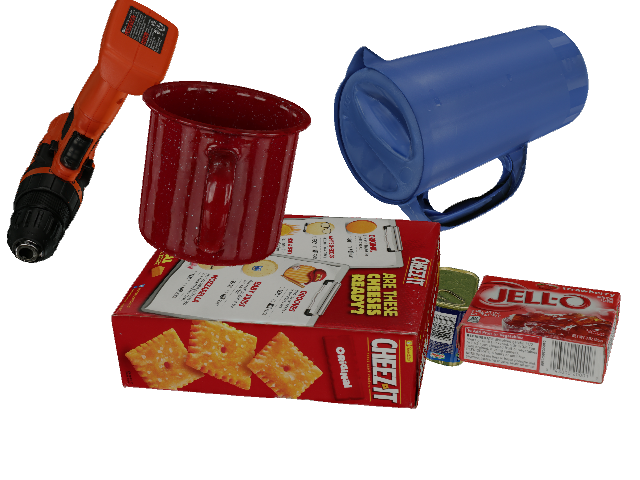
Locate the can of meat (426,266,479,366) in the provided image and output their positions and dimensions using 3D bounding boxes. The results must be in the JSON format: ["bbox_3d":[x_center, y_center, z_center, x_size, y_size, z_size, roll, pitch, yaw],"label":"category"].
[{"bbox_3d":[0.156,0.092,1.296,0.057,0.084,0.102,10,25,7],"label":"can of meat"}]

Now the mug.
[{"bbox_3d":[-0.056,-0.033,0.588,0.093,0.081,0.117,7,22,-10],"label":"mug"}]

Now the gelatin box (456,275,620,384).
[{"bbox_3d":[0.136,0.052,0.661,0.089,0.030,0.073,8,25,19],"label":"gelatin box"}]

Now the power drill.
[{"bbox_3d":[-0.188,-0.090,0.859,0.057,0.188,0.184,28,33,-21],"label":"power drill"}]

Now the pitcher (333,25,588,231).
[{"bbox_3d":[0.147,-0.122,1.043,0.242,0.149,0.145,-21,44,-30],"label":"pitcher"}]

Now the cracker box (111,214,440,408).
[{"bbox_3d":[-0.024,0.046,0.793,0.214,0.072,0.164,3,29,11],"label":"cracker box"}]
